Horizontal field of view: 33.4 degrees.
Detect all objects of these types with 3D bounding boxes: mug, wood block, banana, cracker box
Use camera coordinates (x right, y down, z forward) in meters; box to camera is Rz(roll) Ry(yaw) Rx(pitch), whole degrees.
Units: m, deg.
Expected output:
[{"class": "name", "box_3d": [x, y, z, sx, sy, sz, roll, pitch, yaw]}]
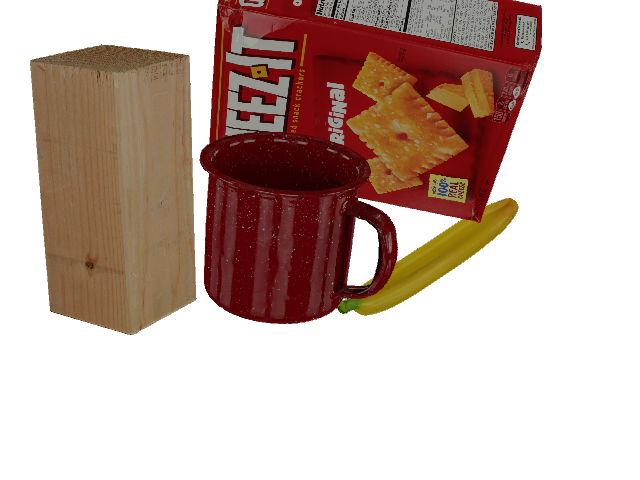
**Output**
[{"class": "mug", "box_3d": [-0.012, -0.004, 0.587, 0.117, 0.081, 0.093, 17, 27, 22]}, {"class": "wood block", "box_3d": [-0.162, -0.043, 0.848, 0.091, 0.206, 0.090, 12, 23, 28]}, {"class": "banana", "box_3d": [0.106, 0.023, 1.037, 0.198, 0.037, 0.069, -33, 0, 0]}, {"class": "cracker box", "box_3d": [0.032, -0.104, 0.759, 0.213, 0.072, 0.164, 11, -38, 0]}]
